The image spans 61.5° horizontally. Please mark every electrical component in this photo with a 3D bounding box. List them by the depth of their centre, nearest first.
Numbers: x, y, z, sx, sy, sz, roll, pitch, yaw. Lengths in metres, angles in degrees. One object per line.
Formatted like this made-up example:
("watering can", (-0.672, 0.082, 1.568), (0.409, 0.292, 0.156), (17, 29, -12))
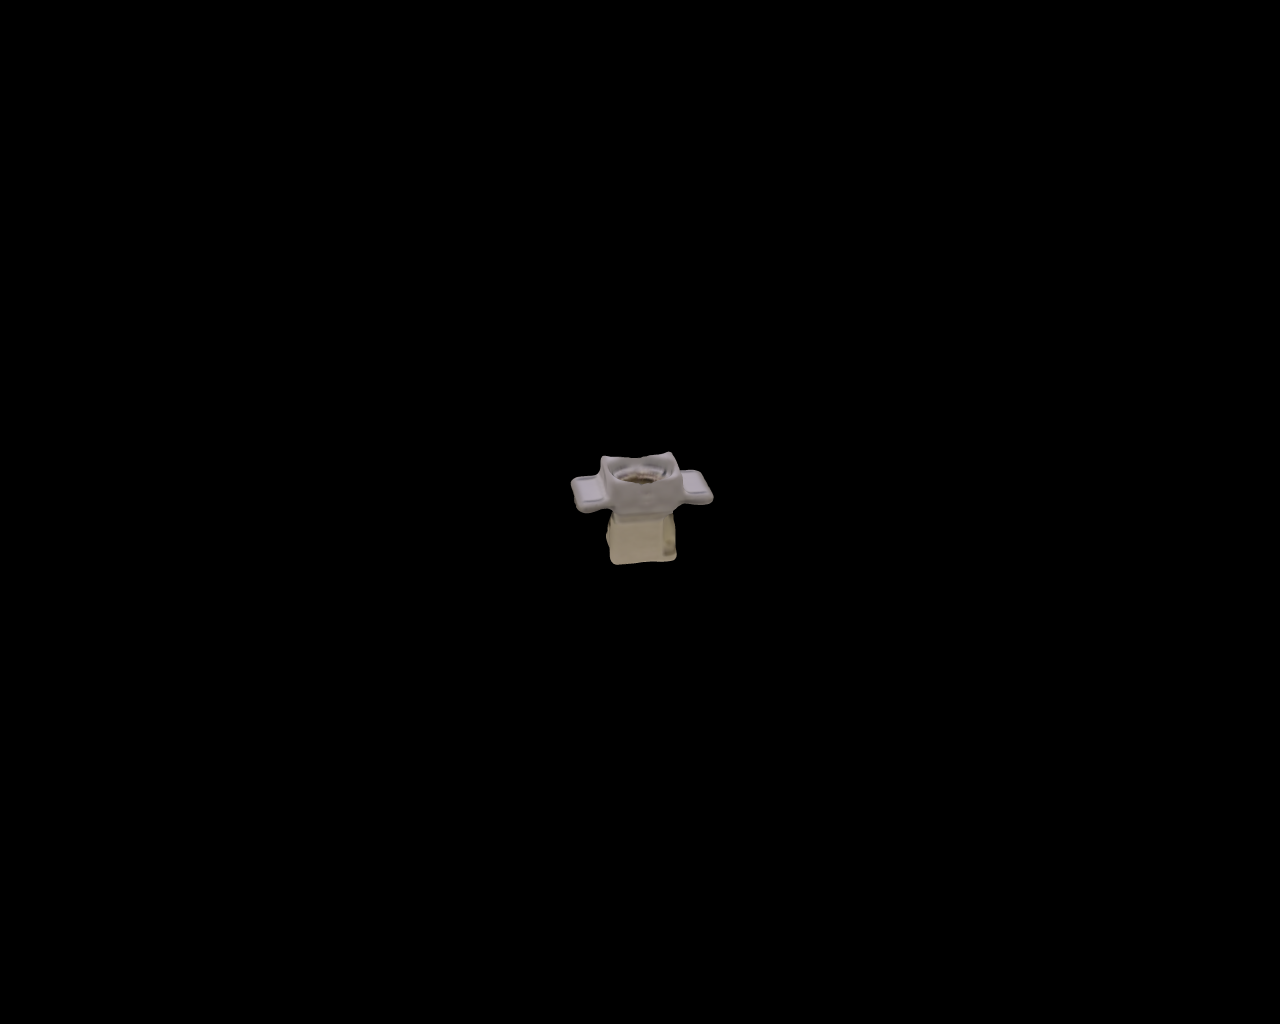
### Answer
("electrical component", (0.001, -0.003, 0.650), (0.081, 0.063, 0.042), (-4, 28, -7))
